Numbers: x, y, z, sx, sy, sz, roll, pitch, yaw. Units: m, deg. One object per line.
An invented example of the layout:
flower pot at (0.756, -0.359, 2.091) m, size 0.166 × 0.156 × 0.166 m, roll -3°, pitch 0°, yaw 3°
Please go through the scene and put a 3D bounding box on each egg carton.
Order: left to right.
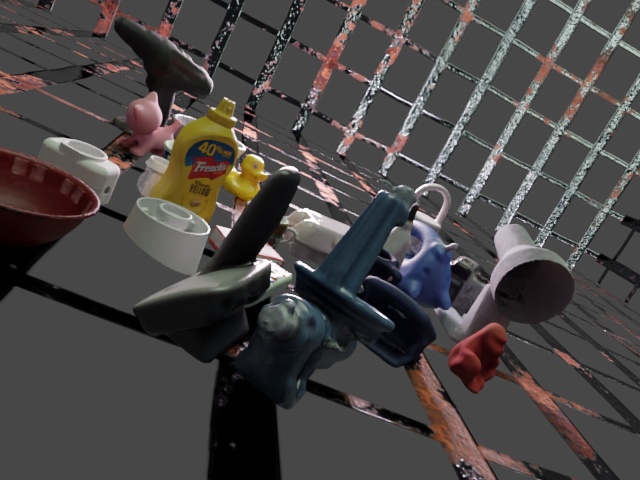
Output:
egg carton at (0.009, 0.004, 0.992) m, size 0.151 × 0.069 × 0.107 m, roll 21°, pitch 15°, yaw -25°

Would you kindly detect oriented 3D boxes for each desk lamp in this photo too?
desk lamp at (0.297, 0.085, 0.943) m, size 0.118 × 0.213 × 0.203 m, roll 25°, pitch 14°, yaw -12°

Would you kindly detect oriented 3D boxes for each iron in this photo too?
iron at (0.157, 0.021, 1.058) m, size 0.119 × 0.141 × 0.257 m, roll 19°, pitch 16°, yaw -30°

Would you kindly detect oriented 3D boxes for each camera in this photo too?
camera at (0.300, 0.091, 1.163) m, size 0.143 × 0.101 × 0.137 m, roll 33°, pitch 15°, yaw 21°

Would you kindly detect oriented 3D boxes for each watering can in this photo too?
watering can at (0.215, -0.039, 1.276) m, size 0.101 × 0.194 × 0.172 m, roll 17°, pitch 17°, yaw -36°

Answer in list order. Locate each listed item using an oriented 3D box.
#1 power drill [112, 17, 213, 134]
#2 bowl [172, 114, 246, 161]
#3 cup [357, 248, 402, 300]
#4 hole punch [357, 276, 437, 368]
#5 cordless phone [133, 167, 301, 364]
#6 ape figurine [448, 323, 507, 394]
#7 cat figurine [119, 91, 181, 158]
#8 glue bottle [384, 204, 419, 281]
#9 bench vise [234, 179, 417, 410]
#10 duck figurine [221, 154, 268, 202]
power drill at (-0.345, -0.317, 1.186) m, size 0.230 × 0.208 × 0.075 m, roll 15°, pitch 18°, yaw -41°
bowl at (-0.249, -0.202, 1.232) m, size 0.167 × 0.074 × 0.167 m, roll 26°, pitch 14°, yaw -7°
cup at (0.067, 0.058, 0.851) m, size 0.092 × 0.095 × 0.117 m, roll 14°, pitch 19°, yaw -43°
hole punch at (0.099, 0.103, 0.760) m, size 0.108 × 0.091 × 0.101 m, roll 35°, pitch 16°, yaw 28°
cordless phone at (-0.086, 0.009, 0.549) m, size 0.094 × 0.185 × 0.148 m, roll 29°, pitch 14°, yaw 4°
ape figurine at (0.227, 0.158, 0.801) m, size 0.078 × 0.092 × 0.076 m, roll 20°, pitch 16°, yaw -29°
cat figurine at (-0.313, -0.213, 1.063) m, size 0.067 × 0.117 × 0.128 m, roll 36°, pitch 16°, yaw 31°
glue bottle at (0.115, 0.019, 0.920) m, size 0.037 × 0.173 × 0.078 m, roll 36°, pitch 16°, yaw 30°
bench vise at (0.026, 0.049, 0.546) m, size 0.121 × 0.219 × 0.207 m, roll 28°, pitch 14°, yaw 4°
duck figurine at (-0.147, -0.131, 1.147) m, size 0.104 × 0.086 × 0.078 m, roll 35°, pitch 15°, yaw 26°
